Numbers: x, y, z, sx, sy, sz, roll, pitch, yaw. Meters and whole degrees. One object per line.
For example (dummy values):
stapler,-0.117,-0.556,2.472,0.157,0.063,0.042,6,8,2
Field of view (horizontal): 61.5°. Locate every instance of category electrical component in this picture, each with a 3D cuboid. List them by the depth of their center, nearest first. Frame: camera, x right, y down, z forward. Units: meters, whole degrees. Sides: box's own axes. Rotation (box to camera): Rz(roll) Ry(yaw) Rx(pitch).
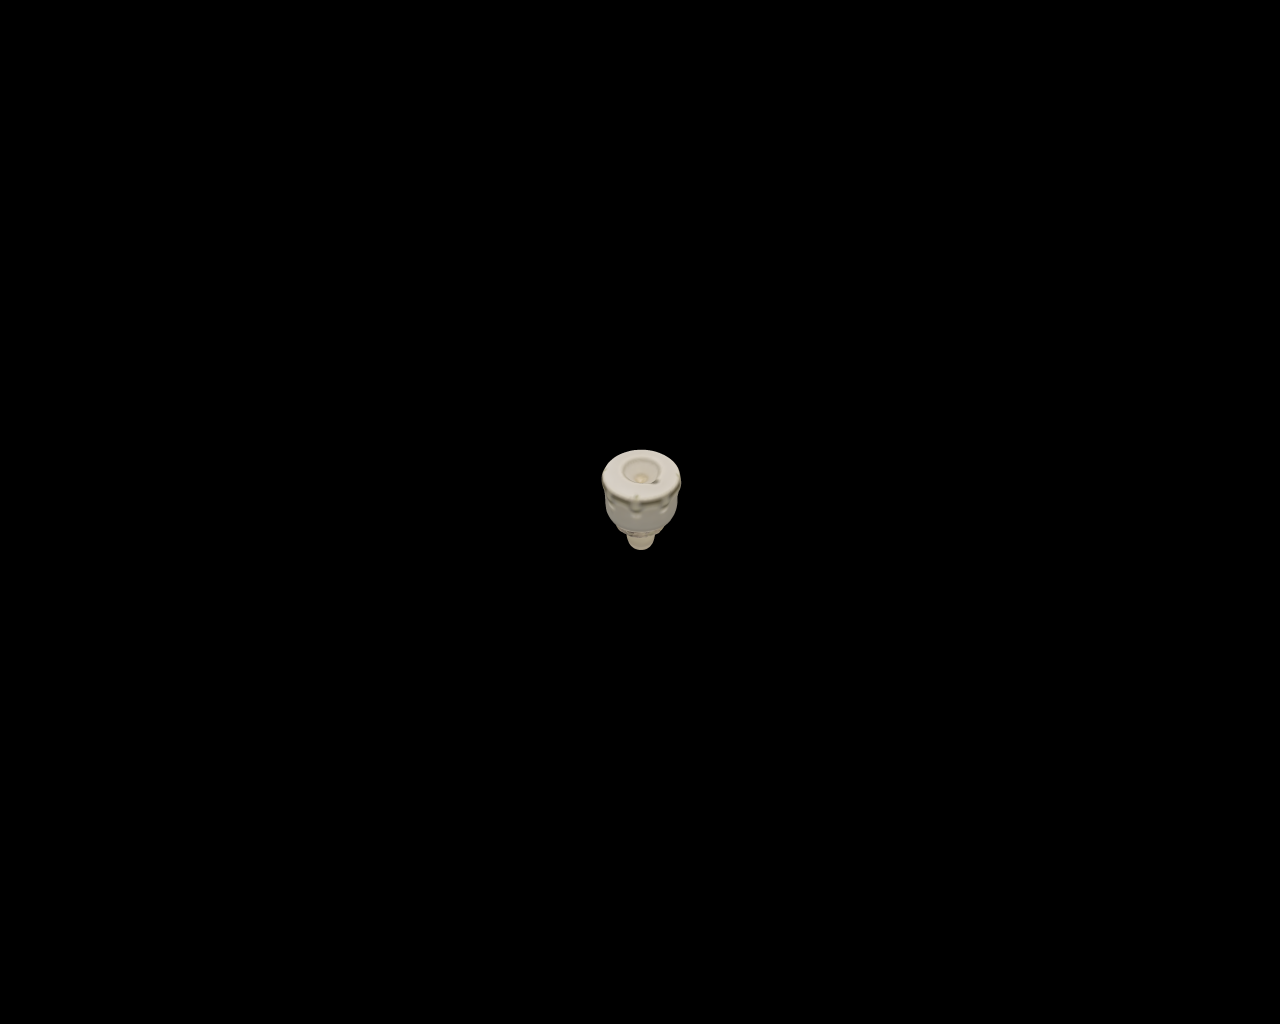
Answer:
electrical component,0.001,-0.003,0.650,0.048,0.062,0.048,0,42,0
